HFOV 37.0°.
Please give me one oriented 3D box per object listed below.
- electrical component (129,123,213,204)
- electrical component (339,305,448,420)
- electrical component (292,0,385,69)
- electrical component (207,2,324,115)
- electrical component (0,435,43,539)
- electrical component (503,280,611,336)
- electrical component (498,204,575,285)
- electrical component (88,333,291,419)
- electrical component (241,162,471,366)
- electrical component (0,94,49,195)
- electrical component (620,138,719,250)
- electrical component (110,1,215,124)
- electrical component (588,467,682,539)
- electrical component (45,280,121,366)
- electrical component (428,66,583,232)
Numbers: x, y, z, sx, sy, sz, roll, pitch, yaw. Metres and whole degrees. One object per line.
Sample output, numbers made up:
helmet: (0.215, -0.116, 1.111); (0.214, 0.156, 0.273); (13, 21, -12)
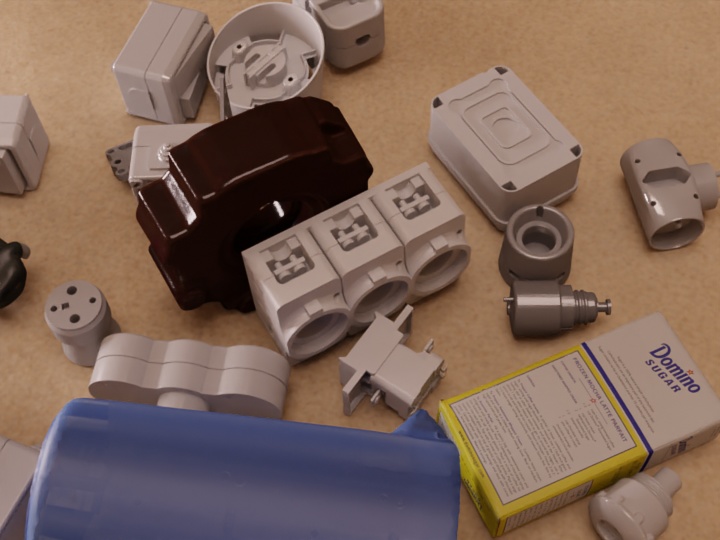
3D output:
electrical component: (-0.138, -0.074, 0.826); (0.062, 0.096, 0.061); (-2, 58, 2)
electrical component: (0.024, 0.071, 0.762); (0.064, 0.042, 0.081); (31, 65, 18)
electrical component: (-0.020, -0.224, 0.934); (0.054, 0.059, 0.095); (-26, 61, -13)
electrical component: (-0.077, -0.167, 0.899); (0.099, 0.064, 0.099); (-1, 59, 2)
electrical component: (-0.240, 0.152, 0.713); (0.061, 0.061, 0.096); (19, 61, 14)
electrical component: (0.143, 0.027, 0.783); (0.078, 0.040, 0.040); (-1, 59, 2)
electrical component: (0.133, -0.016, 0.806); (0.055, 0.047, 0.055); (-1, 59, 2)
electrical component: (-0.122, 0.092, 0.750); (0.138, 0.052, 0.073); (5, 59, 7)
electrical component: (0.000, 0.000, 0.778); (0.150, 0.089, 0.061); (-27, 61, -13)
electrical component: (-0.311, -0.101, 0.871); (0.096, 0.061, 0.061); (2, 59, 4)
electrical component: (0.250, -0.062, 0.831); (0.079, 0.043, 0.077); (-9, 59, -3)
electrical component: (-0.158, -0.179, 0.911); (0.061, 0.061, 0.096); (15, 61, 12)
electrical component: (0.184, 0.154, 0.703); (0.062, 0.048, 0.048); (-34, 63, -24)
electrical component: (-0.202, 0.039, 0.784); (0.045, 0.055, 0.045); (-1, 59, 2)
electrical component: (0.113, -0.095, 0.850); (0.078, 0.057, 0.113); (-28, 61, -14)
